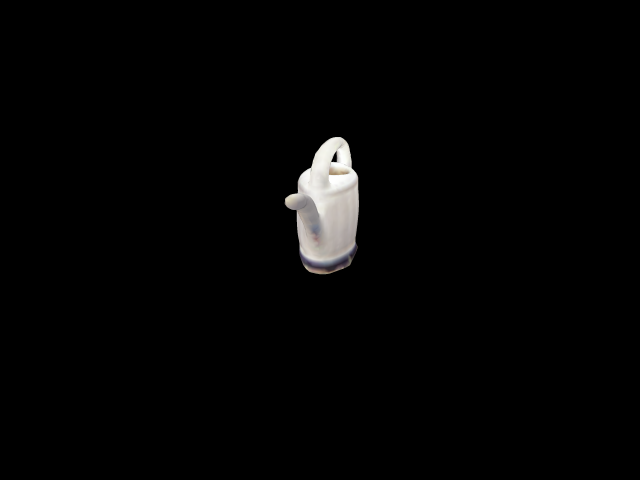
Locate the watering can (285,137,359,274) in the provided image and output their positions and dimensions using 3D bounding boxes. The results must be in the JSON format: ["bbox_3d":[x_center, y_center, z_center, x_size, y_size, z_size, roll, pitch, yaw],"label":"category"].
[{"bbox_3d":[0.003,-0.043,0.850,0.104,0.220,0.354,6,25,14],"label":"watering can"}]
